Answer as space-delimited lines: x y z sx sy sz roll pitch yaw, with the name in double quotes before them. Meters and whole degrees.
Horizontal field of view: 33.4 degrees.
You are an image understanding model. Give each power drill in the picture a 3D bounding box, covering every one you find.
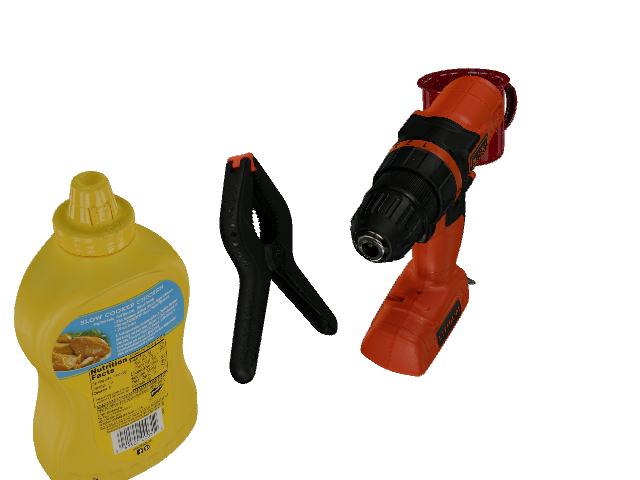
"power drill" 0.068 0.003 0.726 0.057 0.188 0.184 22 45 19

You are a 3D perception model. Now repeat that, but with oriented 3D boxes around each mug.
"mug" 0.156 -0.129 1.098 0.117 0.081 0.093 -20 28 -32

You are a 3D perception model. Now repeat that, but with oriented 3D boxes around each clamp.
"clamp" -0.047 0.020 1.032 0.036 0.210 0.164 -10 0 33

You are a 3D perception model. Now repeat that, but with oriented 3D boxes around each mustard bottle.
"mustard bottle" -0.116 0.047 0.581 0.096 0.192 0.058 -23 44 -30
